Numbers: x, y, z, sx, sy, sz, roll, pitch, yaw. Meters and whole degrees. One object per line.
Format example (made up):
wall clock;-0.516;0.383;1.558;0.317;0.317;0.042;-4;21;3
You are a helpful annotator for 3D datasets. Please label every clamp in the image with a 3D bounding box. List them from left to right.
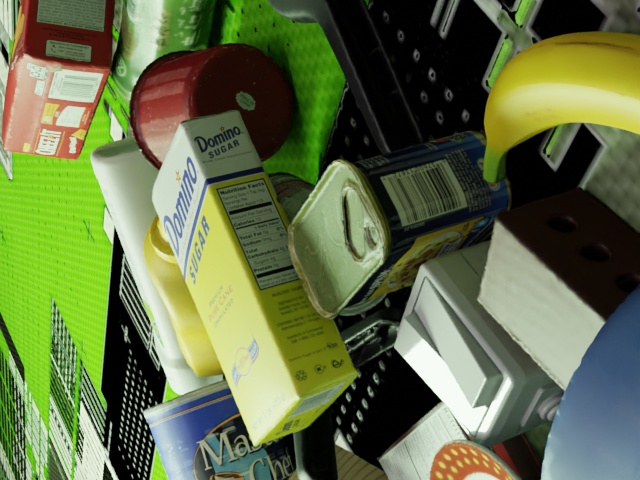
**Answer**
clamp;0.004;0.084;0.709;0.039;0.120;0.172;36;180;-22
clamp;0.006;-0.147;0.596;0.210;0.036;0.165;38;134;49

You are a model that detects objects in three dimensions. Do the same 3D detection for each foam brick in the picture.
foam brick;0.115;0.024;0.469;0.078;0.052;0.051;48;144;39

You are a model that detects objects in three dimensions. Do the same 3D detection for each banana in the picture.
banana;0.125;-0.051;0.429;0.198;0.037;0.069;16;137;61

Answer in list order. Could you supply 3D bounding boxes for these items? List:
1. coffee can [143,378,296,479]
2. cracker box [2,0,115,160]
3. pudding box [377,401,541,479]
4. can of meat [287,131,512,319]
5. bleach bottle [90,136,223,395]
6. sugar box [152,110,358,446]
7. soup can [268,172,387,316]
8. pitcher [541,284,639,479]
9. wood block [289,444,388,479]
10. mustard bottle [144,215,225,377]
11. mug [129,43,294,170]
coffee can;-0.072;0.187;0.866;0.103;0.102;0.140;-34;75;63
cracker box;-0.209;-0.196;0.862;0.164;0.072;0.213;135;137;-61
pudding box;0.084;0.142;0.612;0.090;0.039;0.114;63;150;18
can of meat;0.041;-0.009;0.556;0.057;0.083;0.102;65;152;17
bleach bottle;-0.135;0.036;0.944;0.103;0.068;0.251;-138;33;-71
sugar box;-0.044;0.023;0.627;0.176;0.048;0.093;62;150;17
soup can;-0.004;0.001;0.668;0.102;0.068;0.068;27;128;55
pitcher;0.191;0.088;0.288;0.243;0.145;0.149;29;162;50
wood block;0.002;0.246;0.739;0.091;0.090;0.206;28;136;15
mustard bottle;-0.093;0.027;0.796;0.191;0.058;0.096;85;180;-63
mug;-0.071;-0.076;0.722;0.082;0.093;0.117;0;90;58
